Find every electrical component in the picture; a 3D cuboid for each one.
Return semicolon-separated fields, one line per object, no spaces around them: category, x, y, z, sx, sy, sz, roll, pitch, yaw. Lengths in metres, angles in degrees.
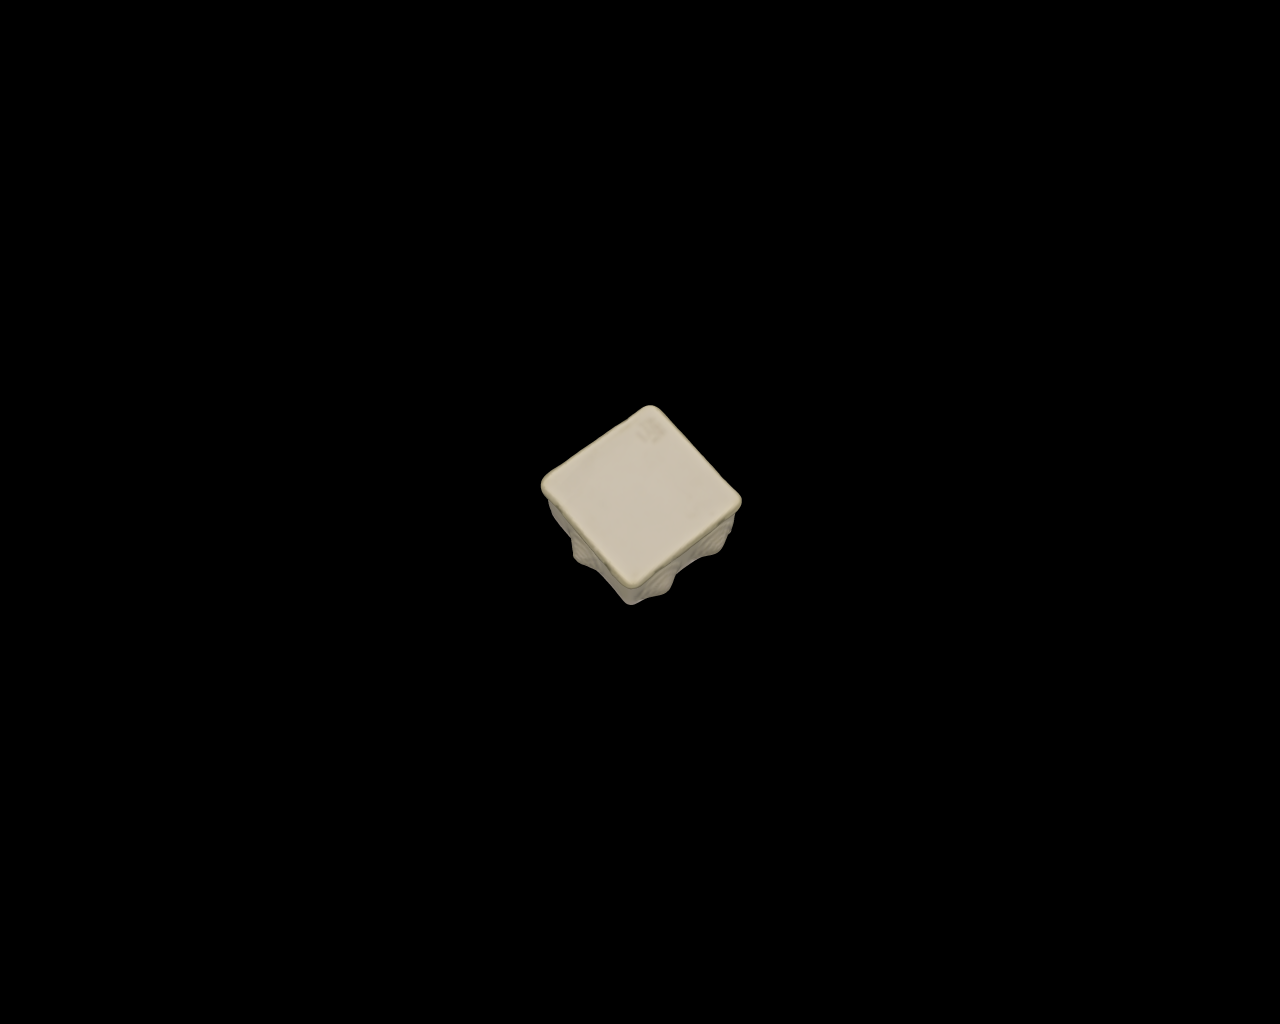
electrical component;0.001;-0.003;0.650;0.100;0.100;0.048;-37;-19;-15
